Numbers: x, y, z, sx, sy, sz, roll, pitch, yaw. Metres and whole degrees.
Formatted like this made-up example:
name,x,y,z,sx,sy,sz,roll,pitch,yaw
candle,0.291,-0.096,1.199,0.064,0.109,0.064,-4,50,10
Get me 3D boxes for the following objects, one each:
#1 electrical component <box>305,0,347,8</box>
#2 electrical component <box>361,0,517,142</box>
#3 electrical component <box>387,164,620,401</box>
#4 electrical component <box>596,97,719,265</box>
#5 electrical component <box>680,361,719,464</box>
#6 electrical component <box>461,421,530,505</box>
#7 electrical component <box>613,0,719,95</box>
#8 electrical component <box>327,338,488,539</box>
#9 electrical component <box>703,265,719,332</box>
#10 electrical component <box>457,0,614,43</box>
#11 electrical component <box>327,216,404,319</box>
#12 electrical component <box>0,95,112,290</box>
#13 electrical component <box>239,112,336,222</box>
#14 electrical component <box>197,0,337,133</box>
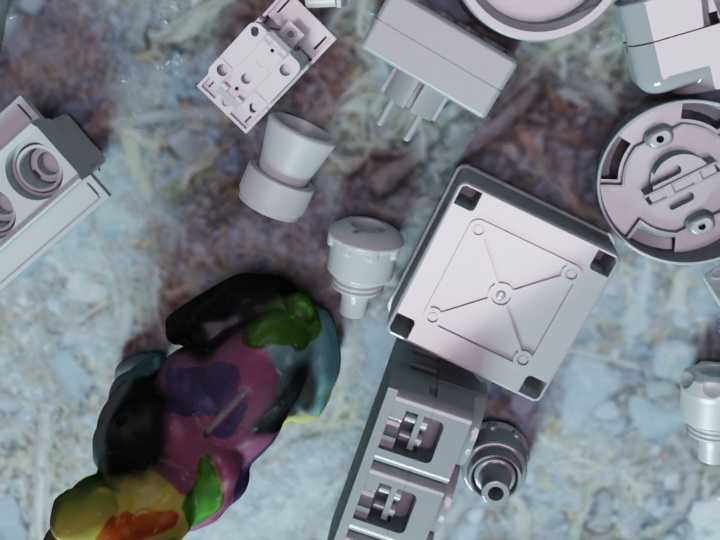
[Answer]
name,x,y,z,sx,sy,sz,roll,pitch,yaw
electrical component,-0.003,-0.191,0.613,0.057,0.058,0.078,-1,106,9
electrical component,0.038,-0.113,0.637,0.083,0.047,0.075,30,107,-4
electrical component,0.086,0.007,0.664,0.109,0.056,0.108,25,107,-2
electrical component,0.189,-0.054,0.632,0.099,0.064,0.099,2,107,5
electrical component,0.226,0.092,0.684,0.043,0.043,0.062,-1,108,6
electrical component,0.087,0.130,0.698,0.048,0.062,0.048,2,107,5
electrical component,0.199,-0.136,0.611,0.095,0.053,0.059,-15,105,10
electrical component,0.027,0.132,0.690,0.062,0.089,0.150,18,108,0
electrical component,0.259,0.017,0.630,0.100,0.099,0.048,-31,114,14
electrical component,0.101,-0.180,0.604,0.108,0.060,0.108,2,107,5
electrical component,0.000,0.000,0.678,0.048,0.048,0.062,12,114,2
electrical component,-0.222,-0.043,0.675,0.121,0.063,0.078,-37,100,15
electrical component,-0.046,-0.063,0.662,0.045,0.045,0.055,25,108,-2
electrical component,-0.057,-0.121,0.636,0.042,0.063,0.081,43,106,-9
